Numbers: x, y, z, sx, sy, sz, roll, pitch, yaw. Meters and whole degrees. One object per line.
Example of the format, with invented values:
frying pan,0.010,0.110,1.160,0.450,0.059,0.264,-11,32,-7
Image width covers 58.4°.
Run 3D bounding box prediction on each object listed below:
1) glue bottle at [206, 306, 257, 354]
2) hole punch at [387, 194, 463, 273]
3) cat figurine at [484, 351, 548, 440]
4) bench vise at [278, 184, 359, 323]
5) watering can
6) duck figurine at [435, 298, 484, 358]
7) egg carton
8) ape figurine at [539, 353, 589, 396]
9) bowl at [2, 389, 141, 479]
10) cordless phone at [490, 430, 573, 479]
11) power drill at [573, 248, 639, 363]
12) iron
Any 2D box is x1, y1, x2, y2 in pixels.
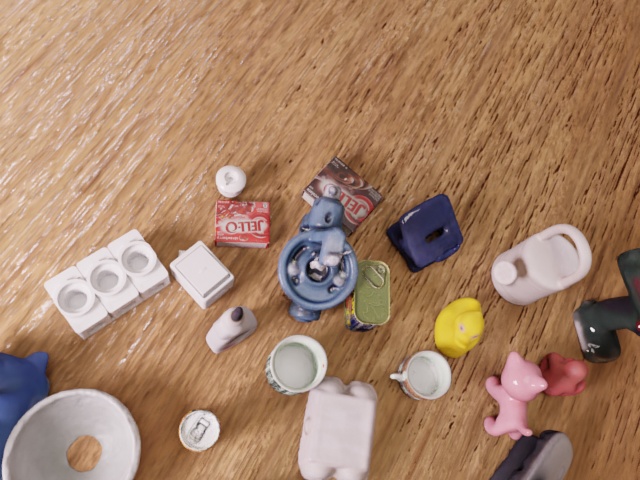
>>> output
glue bottle,-0.122,0.119,0.809,0.078,0.173,0.037,-34,81,-20
hole punch,0.185,-0.011,0.964,0.109,0.091,0.101,-29,79,-19
cat figurine,0.309,0.242,0.889,0.067,0.117,0.128,7,70,-9
bench vise,-0.004,0.004,0.849,0.121,0.219,0.207,-4,72,-13
watering can,0.362,0.041,0.928,0.173,0.194,0.101,-35,81,-20
duck figurine,0.237,0.136,0.927,0.077,0.086,0.105,32,68,0
egg carton,0.027,0.280,0.842,0.107,0.069,0.150,11,69,-8
ape figurine,0.401,0.218,0.930,0.076,0.092,0.078,-21,77,-18
bowl,-0.322,0.286,0.763,0.167,0.074,0.167,4,71,-11
cordless phone,0.341,0.346,0.823,0.094,0.185,0.148,40,68,4
power drill,0.508,0.138,0.918,0.076,0.208,0.229,-5,72,-13
iron,-0.438,0.253,0.713,0.119,0.141,0.258,13,69,-7
